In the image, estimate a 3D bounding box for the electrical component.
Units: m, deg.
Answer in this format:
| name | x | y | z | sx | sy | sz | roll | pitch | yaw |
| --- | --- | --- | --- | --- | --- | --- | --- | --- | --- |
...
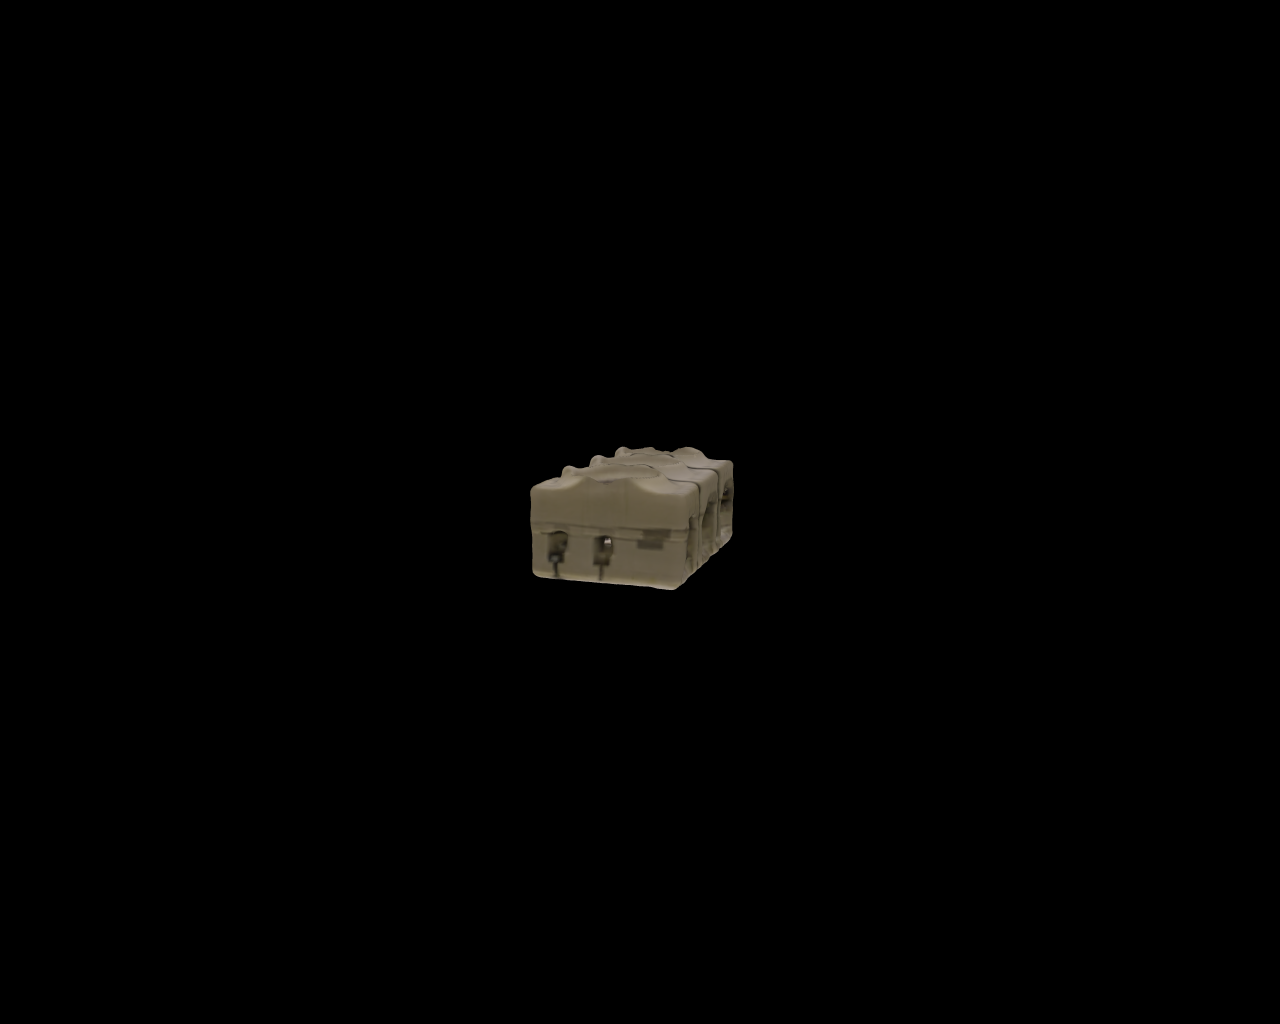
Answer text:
| name | x | y | z | sx | sy | sz | roll | pitch | yaw |
| --- | --- | --- | --- | --- | --- | --- | --- | --- | --- |
| electrical component | 0.001 | -0.003 | 0.650 | 0.089 | 0.061 | 0.150 | 3 | 10 | 15 |
